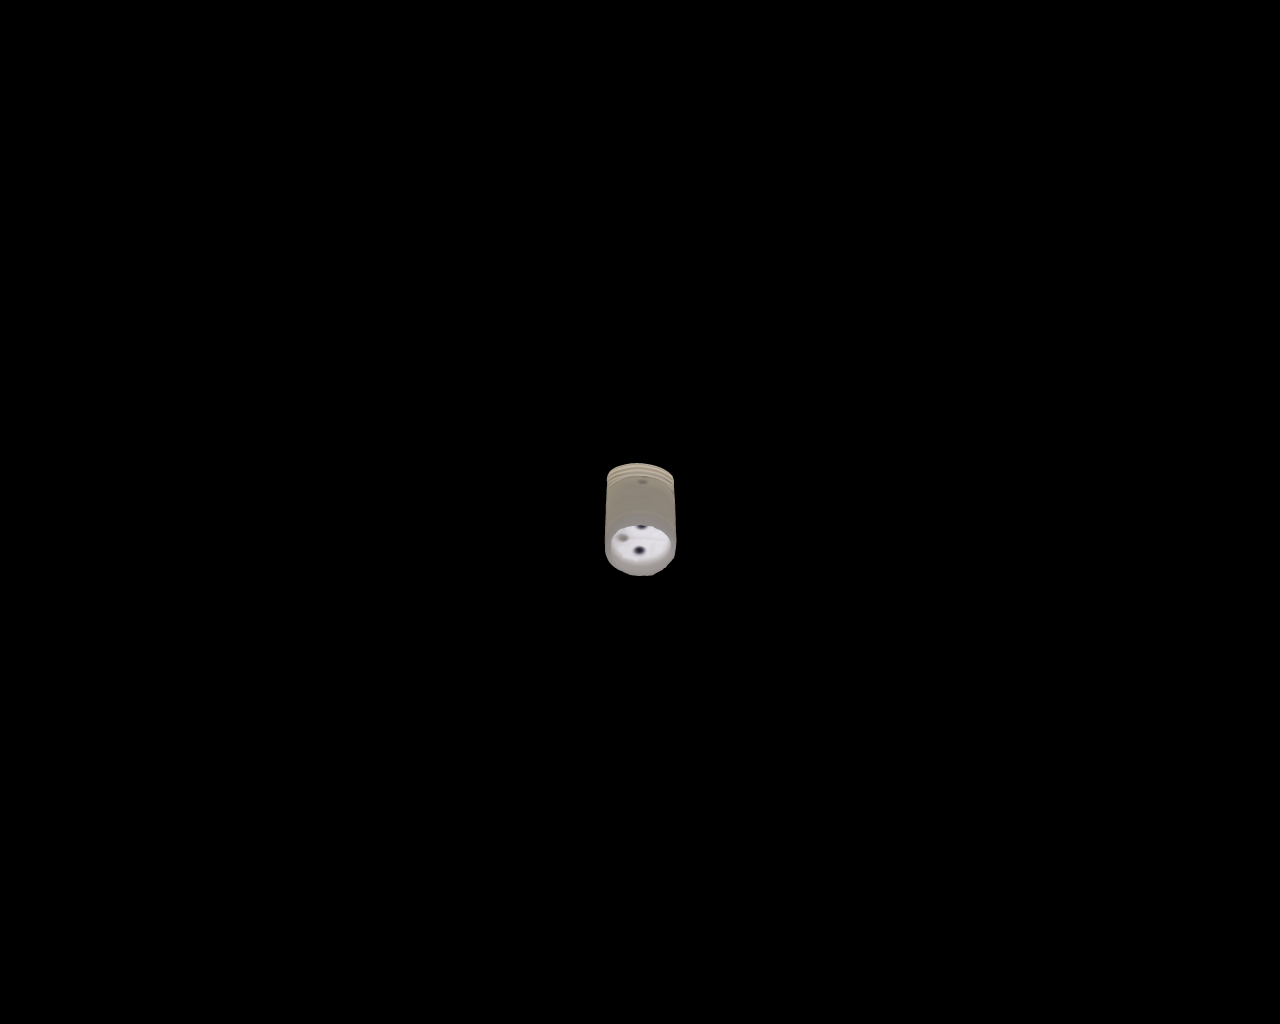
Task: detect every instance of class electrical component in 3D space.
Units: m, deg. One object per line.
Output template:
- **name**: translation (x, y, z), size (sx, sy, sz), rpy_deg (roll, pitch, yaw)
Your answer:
- **electrical component**: translation (0.001, -0.003, 0.650), size (0.043, 0.043, 0.081), rpy_deg (0, 40, 0)
